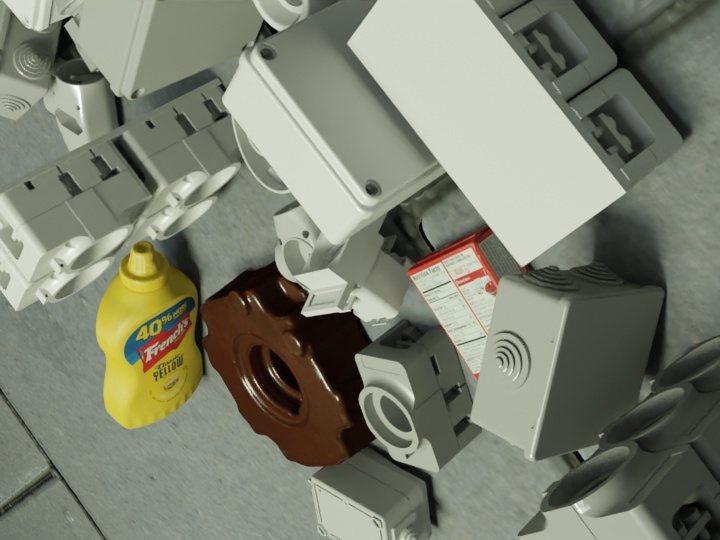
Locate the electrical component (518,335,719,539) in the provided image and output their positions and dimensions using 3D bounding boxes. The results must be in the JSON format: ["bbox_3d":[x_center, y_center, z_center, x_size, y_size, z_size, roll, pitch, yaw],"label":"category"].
[{"bbox_3d":[0.157,0.096,0.524,0.061,0.150,0.089,54,146,1],"label":"electrical component"}]

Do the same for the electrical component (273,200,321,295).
[{"bbox_3d":[-0.034,-0.011,0.757,0.079,0.044,0.077,-12,109,53],"label":"electrical component"}]

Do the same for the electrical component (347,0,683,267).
[{"bbox_3d":[0.077,-0.091,0.541,0.150,0.062,0.089,52,146,4],"label":"electrical component"}]

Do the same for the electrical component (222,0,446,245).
[{"bbox_3d":[0.000,-0.088,0.596,0.108,0.109,0.056,52,148,4],"label":"electrical component"}]

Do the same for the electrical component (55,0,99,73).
[{"bbox_3d":[-0.184,-0.185,0.782,0.078,0.058,0.057,-15,110,54],"label":"electrical component"}]

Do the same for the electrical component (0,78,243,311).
[{"bbox_3d":[-0.169,-0.050,0.761,0.060,0.186,0.105,53,146,3],"label":"electrical component"}]

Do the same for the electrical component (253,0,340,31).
[{"bbox_3d":[-0.031,-0.168,0.620,0.055,0.047,0.055,31,139,31],"label":"electrical component"}]

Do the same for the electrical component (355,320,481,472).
[{"bbox_3d":[0.038,0.089,0.745,0.050,0.056,0.089,7,123,48],"label":"electrical component"}]

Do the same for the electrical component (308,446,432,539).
[{"bbox_3d":[0.016,0.189,0.851,0.096,0.061,0.061,21,132,39],"label":"electrical component"}]

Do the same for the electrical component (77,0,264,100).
[{"bbox_3d":[-0.108,-0.171,0.657,0.056,0.109,0.108,51,146,11],"label":"electrical component"}]

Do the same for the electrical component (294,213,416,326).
[{"bbox_3d":[0.000,0.000,0.702,0.064,0.081,0.042,37,154,-25],"label":"electrical component"}]

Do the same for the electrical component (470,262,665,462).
[{"bbox_3d":[0.109,0.046,0.574,0.048,0.100,0.099,24,110,44],"label":"electrical component"}]

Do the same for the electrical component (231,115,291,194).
[{"bbox_3d":[-0.037,-0.097,0.694,0.099,0.064,0.099,29,128,46],"label":"electrical component"}]

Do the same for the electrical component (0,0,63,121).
[{"bbox_3d":[-0.282,-0.177,0.878,0.100,0.048,0.099,-16,63,54],"label":"electrical component"}]

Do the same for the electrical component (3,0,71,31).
[{"bbox_3d":[-0.248,-0.255,0.799,0.108,0.056,0.108,48,145,10],"label":"electrical component"}]

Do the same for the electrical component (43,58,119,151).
[{"bbox_3d":[-0.236,-0.139,0.894,0.079,0.043,0.077,32,140,30],"label":"electrical component"}]
